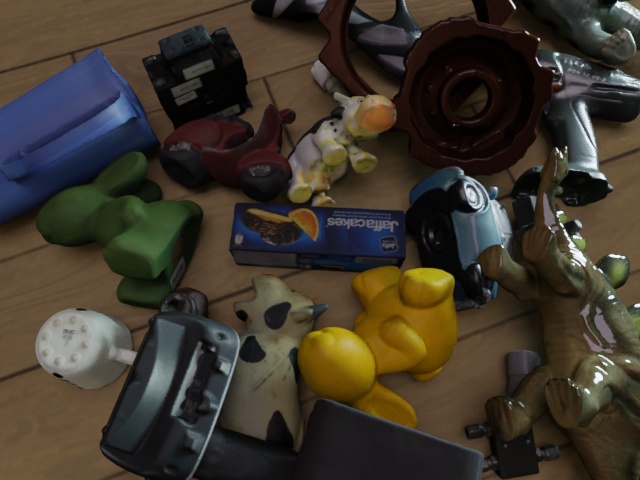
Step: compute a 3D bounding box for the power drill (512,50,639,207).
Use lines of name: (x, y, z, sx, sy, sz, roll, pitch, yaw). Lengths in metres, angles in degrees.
power drill: (0.291, -0.151, 0.688, 0.232, 0.086, 0.207, 10, 63, 4)

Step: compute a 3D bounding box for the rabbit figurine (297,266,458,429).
rabbit figurine: (0.049, 0.114, 0.551, 0.173, 0.122, 0.162, -16, 109, -39)

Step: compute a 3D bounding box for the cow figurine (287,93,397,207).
cow figurine: (0.021, -0.117, 0.636, 0.068, 0.167, 0.098, 20, 39, -35)

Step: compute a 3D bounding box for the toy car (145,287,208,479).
toy car: (-0.148, 0.149, 0.563, 0.053, 0.089, 0.202, 5, 69, -3)

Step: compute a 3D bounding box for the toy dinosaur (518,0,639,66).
toy dinosaur: (0.338, -0.336, 0.727, 0.405, 0.192, 0.131, 42, 118, -2)

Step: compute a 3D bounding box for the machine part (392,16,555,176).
machine part: (0.167, -0.160, 0.607, 0.179, 0.056, 0.179, 2, 110, 6)

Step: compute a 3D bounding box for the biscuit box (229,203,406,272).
biscuit box: (-0.001, -0.002, 0.636, 0.203, 0.059, 0.063, 3, 69, 1)

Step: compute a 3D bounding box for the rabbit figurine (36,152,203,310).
rabbit figurine: (-0.233, -0.024, 0.614, 0.170, 0.121, 0.159, 18, 63, 4)

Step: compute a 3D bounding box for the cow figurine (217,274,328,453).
cow figurine: (-0.054, 0.131, 0.570, 0.127, 0.085, 0.195, -2, 74, -9)

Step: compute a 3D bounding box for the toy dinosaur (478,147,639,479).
toy dinosaur: (0.267, 0.139, 0.524, 0.198, 0.105, 0.471, 2, 81, -28)

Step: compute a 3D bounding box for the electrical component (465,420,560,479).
electrical component: (0.201, 0.212, 0.561, 0.094, 0.021, 0.063, -7, 89, -2)

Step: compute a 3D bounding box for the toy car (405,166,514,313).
toy car: (0.172, -0.001, 0.615, 0.103, 0.109, 0.161, -5, 75, -28)

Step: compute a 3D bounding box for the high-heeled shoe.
high-heeled shoe: (0.023, -0.283, 0.756, 0.249, 0.086, 0.145, 0, 100, 19)

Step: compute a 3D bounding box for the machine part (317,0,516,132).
machine part: (0.113, -0.250, 0.657, 0.201, 0.087, 0.201, 43, 110, -8)

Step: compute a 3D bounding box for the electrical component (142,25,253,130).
electrical component: (-0.152, -0.202, 0.675, 0.115, 0.134, 0.058, -26, 69, -10)

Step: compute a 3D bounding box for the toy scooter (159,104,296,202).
toy scooter: (-0.101, -0.119, 0.665, 0.184, 0.075, 0.135, 15, 61, 24)

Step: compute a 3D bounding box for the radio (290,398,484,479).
radio: (0.052, 0.205, 0.467, 0.131, 0.229, 0.073, 16, 66, 10)

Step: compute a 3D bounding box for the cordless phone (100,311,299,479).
cordless phone: (-0.089, 0.154, 0.491, 0.184, 0.089, 0.146, 23, 70, -12)

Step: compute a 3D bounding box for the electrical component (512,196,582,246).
electrical component: (0.266, -0.015, 0.627, 0.102, 0.045, 0.078, 7, 71, -39)
